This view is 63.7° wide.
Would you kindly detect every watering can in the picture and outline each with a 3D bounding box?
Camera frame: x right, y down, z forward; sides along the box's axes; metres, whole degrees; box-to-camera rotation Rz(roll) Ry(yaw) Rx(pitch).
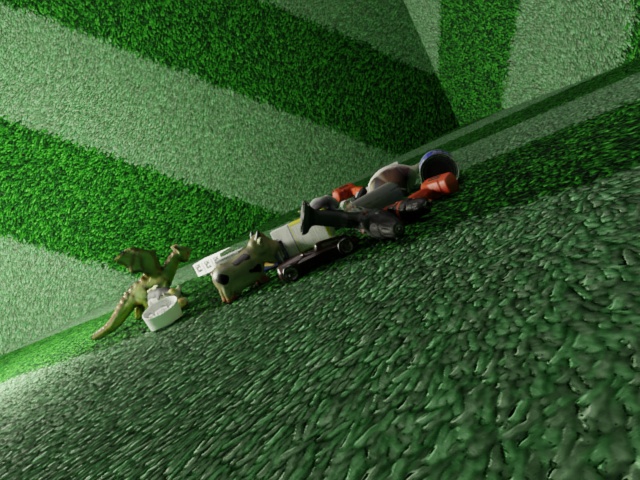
[{"bbox_3d":[0.277,-0.215,1.722,0.347,0.103,0.226,-26,8,6],"label":"watering can"}]

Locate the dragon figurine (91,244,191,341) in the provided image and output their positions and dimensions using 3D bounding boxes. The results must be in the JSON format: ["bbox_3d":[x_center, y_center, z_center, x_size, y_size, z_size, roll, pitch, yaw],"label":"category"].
[{"bbox_3d":[-0.606,0.142,1.732,0.414,0.241,0.122,-27,10,-27],"label":"dragon figurine"}]

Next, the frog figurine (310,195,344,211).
[{"bbox_3d":[0.005,-0.085,1.682,0.137,0.122,0.161,-63,11,7],"label":"frog figurine"}]
